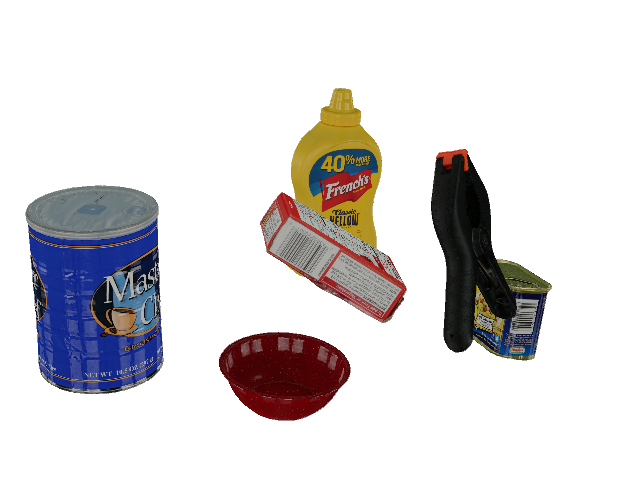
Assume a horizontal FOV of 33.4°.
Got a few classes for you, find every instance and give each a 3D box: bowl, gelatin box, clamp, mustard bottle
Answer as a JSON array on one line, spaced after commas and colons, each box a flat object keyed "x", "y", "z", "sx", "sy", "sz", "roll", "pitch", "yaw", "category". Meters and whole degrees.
[{"x": -0.045, "y": 0.174, "z": 1.313, "sx": 0.162, "sy": 0.055, "sz": 0.162, "roll": 3, "pitch": 23, "yaw": -2, "category": "bowl"}, {"x": 0.007, "y": 0.010, "z": 0.670, "sx": 0.089, "sy": 0.030, "sz": 0.073, "roll": 32, "pitch": 9, "yaw": -13, "category": "gelatin box"}, {"x": 0.124, "y": 0.010, "z": 0.924, "sx": 0.039, "sy": 0.171, "sz": 0.120, "roll": -11, "pitch": 14, "yaw": 29, "category": "clamp"}, {"x": 0.016, "y": -0.060, "z": 1.097, "sx": 0.096, "sy": 0.192, "sz": 0.058, "roll": -5, "pitch": 21, "yaw": -24, "category": "mustard bottle"}]

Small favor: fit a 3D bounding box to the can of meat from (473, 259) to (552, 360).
[{"x": 0.203, "y": 0.075, "z": 1.171, "sx": 0.057, "sy": 0.084, "sz": 0.102, "roll": 2, "pitch": 16, "yaw": -20, "category": "can of meat"}]

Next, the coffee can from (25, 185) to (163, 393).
[{"x": -0.181, "y": 0.038, "z": 0.865, "sx": 0.103, "sy": 0.140, "sz": 0.103, "roll": 1, "pitch": 23, "yaw": -1, "category": "coffee can"}]
